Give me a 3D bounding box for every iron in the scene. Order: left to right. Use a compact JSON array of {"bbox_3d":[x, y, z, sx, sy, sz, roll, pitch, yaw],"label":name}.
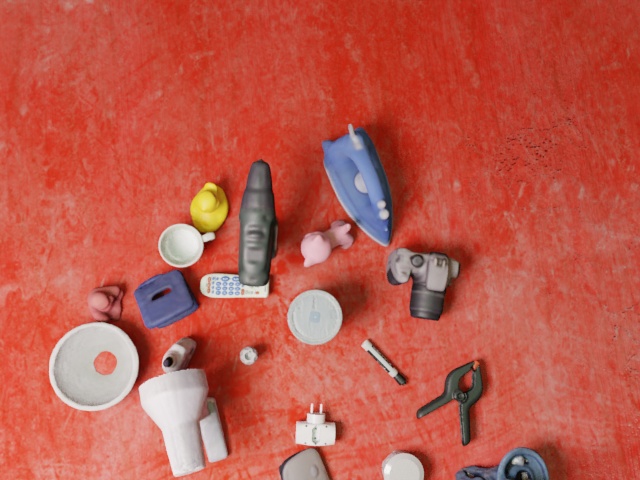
[{"bbox_3d":[0.098,-0.113,1.173,0.119,0.141,0.258,-23,85,-7],"label":"iron"}]

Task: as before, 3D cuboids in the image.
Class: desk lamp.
[{"bbox_3d":[-0.243,0.336,1.054,0.118,0.213,0.203,-16,84,-6],"label":"desk lamp"}]

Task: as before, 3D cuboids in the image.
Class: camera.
[{"bbox_3d":[0.210,0.093,1.177,0.143,0.100,0.137,9,82,-3],"label":"camera"}]

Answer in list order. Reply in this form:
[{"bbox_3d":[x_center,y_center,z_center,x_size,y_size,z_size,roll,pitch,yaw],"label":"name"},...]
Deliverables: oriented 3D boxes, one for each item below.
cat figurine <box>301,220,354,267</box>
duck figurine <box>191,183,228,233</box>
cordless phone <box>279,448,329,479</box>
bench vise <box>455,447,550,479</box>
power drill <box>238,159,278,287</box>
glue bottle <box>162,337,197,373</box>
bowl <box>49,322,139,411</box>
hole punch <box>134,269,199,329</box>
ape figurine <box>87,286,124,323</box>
[{"bbox_3d":[0.011,0.004,1.164,0.128,0.117,0.067,-32,86,-7],"label":"cat figurine"},{"bbox_3d":[-0.229,-0.069,1.170,0.077,0.086,0.105,12,82,-3],"label":"duck figurine"},{"bbox_3d":[-0.021,0.483,1.068,0.094,0.185,0.147,-22,85,-6],"label":"cordless phone"},{"bbox_3d":[0.363,0.482,1.081,0.207,0.219,0.121,-35,86,-8],"label":"bench vise"},{"bbox_3d":[-0.121,-0.022,1.111,0.075,0.208,0.230,2,83,-4],"label":"power drill"},{"bbox_3d":[-0.274,0.225,1.086,0.037,0.173,0.078,26,82,0],"label":"glue bottle"},{"bbox_3d":[-0.431,0.245,1.120,0.167,0.074,0.167,1,83,-4],"label":"bowl"},{"bbox_3d":[-0.310,0.117,1.138,0.109,0.091,0.101,-28,86,-7],"label":"hole punch"},{"bbox_3d":[-0.426,0.122,1.127,0.076,0.092,0.078,42,82,2],"label":"ape figurine"}]
